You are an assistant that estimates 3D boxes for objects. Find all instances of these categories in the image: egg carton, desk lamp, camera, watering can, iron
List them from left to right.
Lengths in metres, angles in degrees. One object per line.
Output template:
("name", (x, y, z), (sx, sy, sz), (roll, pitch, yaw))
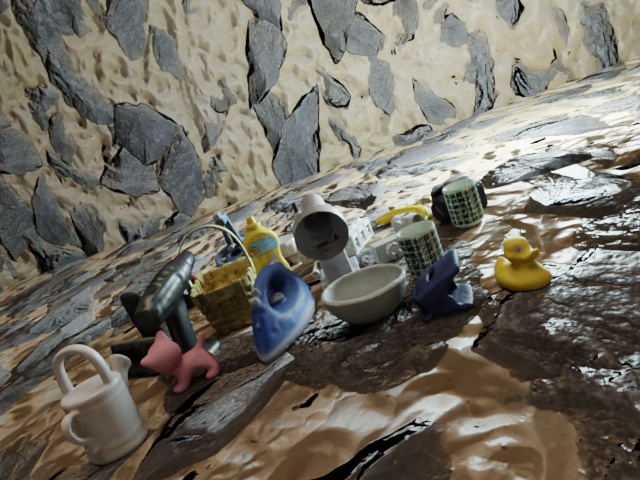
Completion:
("watering can", (-0.368, 0.255, 0.944), (0.101, 0.194, 0.172), (-22, 14, -3))
("iron", (-0.097, 0.125, 1.150), (0.118, 0.141, 0.258), (-17, 15, 15))
("egg carton", (-0.103, 0.031, 1.662), (0.150, 0.069, 0.107), (-11, 17, 34))
("desk lamp", (0.012, 0.005, 1.297), (0.118, 0.214, 0.203), (-21, 14, 2))
("camera", (0.337, -0.109, 1.489), (0.137, 0.101, 0.142), (-30, 17, -33))

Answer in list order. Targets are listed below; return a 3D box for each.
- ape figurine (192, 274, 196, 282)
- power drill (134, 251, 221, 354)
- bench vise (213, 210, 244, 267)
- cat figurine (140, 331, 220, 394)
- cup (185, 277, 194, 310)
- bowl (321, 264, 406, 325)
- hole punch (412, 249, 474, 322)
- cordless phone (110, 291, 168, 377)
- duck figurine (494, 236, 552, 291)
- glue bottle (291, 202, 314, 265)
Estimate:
("ape figurine", (-0.389, 0.123, 1.681), (0.078, 0.092, 0.076), (-24, 14, -12))
("power drill", (-0.287, 0.151, 1.188), (0.075, 0.208, 0.230), (-16, 15, 19))
("bench vise", (-0.252, 0.015, 1.623), (0.121, 0.220, 0.207), (-24, 14, -11))
("cat figurine", (-0.268, 0.221, 1.085), (0.128, 0.118, 0.067), (-24, 15, -13))
("cup", (-0.391, 0.153, 1.565), (0.118, 0.095, 0.091), (-28, 16, -27))
("bowl", (0.090, 0.111, 1.073), (0.167, 0.075, 0.167), (-20, 14, 5))
("hole punch", (0.208, 0.077, 0.999), (0.101, 0.091, 0.109), (-17, 15, 16))
("cordless phone", (-0.393, 0.194, 1.229), (0.147, 0.185, 0.094), (-14, 16, 27))
("duck figurine", (0.338, 0.034, 0.980), (0.078, 0.086, 0.104), (-27, 15, -23))
("glue bottle", (-0.042, -0.022, 1.561), (0.078, 0.173, 0.037), (-26, 15, -19))
